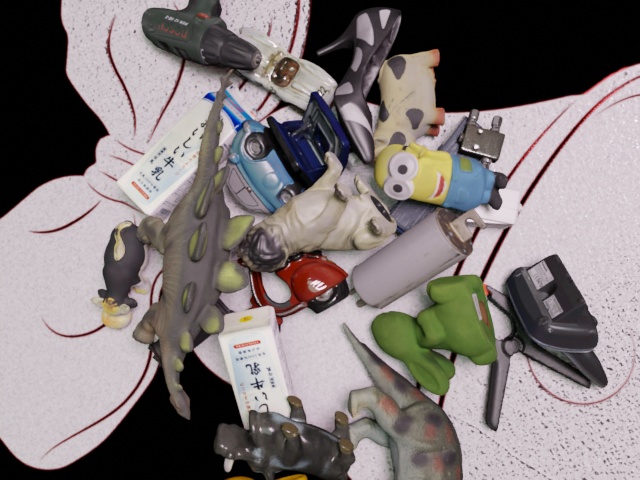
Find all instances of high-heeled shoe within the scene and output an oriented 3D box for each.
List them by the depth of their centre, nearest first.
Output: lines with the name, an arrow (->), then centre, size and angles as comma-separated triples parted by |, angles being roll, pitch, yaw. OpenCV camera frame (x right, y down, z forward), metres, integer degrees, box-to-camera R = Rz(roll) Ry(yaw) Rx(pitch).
high-heeled shoe -> 0.085, -0.231, 0.787 | 0.145, 0.086, 0.249 | -20, 69, 5

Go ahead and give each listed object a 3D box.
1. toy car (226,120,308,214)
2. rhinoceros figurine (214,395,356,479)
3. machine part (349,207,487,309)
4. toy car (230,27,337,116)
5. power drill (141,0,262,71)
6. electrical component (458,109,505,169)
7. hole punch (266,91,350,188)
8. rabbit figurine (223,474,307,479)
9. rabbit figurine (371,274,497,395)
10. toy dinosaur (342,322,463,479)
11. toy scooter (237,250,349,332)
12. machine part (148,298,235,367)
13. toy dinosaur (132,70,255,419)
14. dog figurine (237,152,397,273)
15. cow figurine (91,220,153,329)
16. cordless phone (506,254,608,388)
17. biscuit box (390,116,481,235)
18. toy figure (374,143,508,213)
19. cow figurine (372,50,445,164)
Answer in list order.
toy car -> -0.091, -0.097, 0.827 | 0.103, 0.109, 0.161 | -29, 96, 16
rhinoceros figurine -> -0.045, 0.273, 0.721 | 0.190, 0.073, 0.112 | 15, 114, -12
machine part -> 0.128, 0.029, 0.769 | 0.243, 0.079, 0.079 | -39, 83, 36
toy car -> -0.065, -0.268, 0.859 | 0.202, 0.056, 0.073 | 32, 86, 5
power drill -> -0.159, -0.369, 0.845 | 0.232, 0.086, 0.207 | 15, 86, 24
electrical component -> 0.235, -0.142, 0.790 | 0.063, 0.021, 0.094 | 15, 86, 3
hole punch -> -0.009, -0.144, 0.808 | 0.092, 0.115, 0.142 | -33, 71, 3
rabbit figurine -> -0.085, 0.379, 0.757 | 0.162, 0.173, 0.121 | 1, 89, -40
rabbit figurine -> 0.164, 0.137, 0.791 | 0.170, 0.121, 0.159 | -18, 89, 27
toy dinosaur -> 0.138, 0.315, 0.767 | 0.192, 0.131, 0.404 | -2, 80, -10
toy scooter -> -0.054, 0.066, 0.818 | 0.184, 0.075, 0.135 | -29, 83, 4
machine part -> -0.203, 0.138, 0.835 | 0.139, 0.039, 0.084 | -45, 92, -4
toy dinosaur -> -0.169, 0.003, 0.743 | 0.105, 0.199, 0.471 | 9, 76, -39
dog figurine -> -0.003, -0.005, 0.771 | 0.190, 0.121, 0.172 | -40, 116, 22
cow figurine -> -0.299, 0.056, 0.817 | 0.068, 0.098, 0.167 | 11, 85, -3
cordless phone -> 0.364, 0.124, 0.790 | 0.089, 0.147, 0.184 | -35, 120, 22
biscuit box -> 0.181, -0.090, 0.828 | 0.063, 0.059, 0.202 | 38, 87, 4
toy figure -> 0.165, -0.084, 0.758 | 0.180, 0.089, 0.082 | 8, 91, -7
cow figurine -> 0.124, -0.190, 0.829 | 0.127, 0.085, 0.195 | -1, 81, 4
